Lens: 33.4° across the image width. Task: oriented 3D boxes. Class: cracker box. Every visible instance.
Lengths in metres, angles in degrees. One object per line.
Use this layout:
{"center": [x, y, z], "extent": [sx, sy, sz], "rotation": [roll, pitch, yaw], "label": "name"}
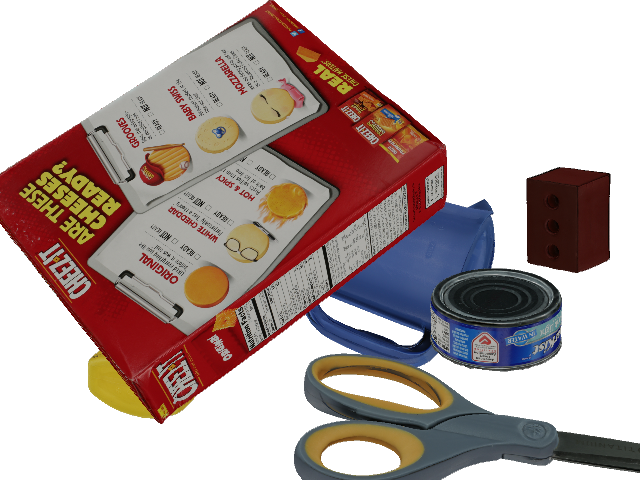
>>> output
{"center": [-0.058, -0.024, 0.619], "extent": [0.213, 0.164, 0.072], "rotation": [-37, -30, -15], "label": "cracker box"}

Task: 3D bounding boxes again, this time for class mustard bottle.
{"center": [-0.134, 0.103, 1.022], "extent": [0.096, 0.058, 0.191], "rotation": [10, 20, 18], "label": "mustard bottle"}

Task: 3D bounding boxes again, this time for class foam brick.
{"center": [0.210, -0.018, 0.903], "extent": [0.051, 0.078, 0.053], "rotation": [-21, 23, -41], "label": "foam brick"}

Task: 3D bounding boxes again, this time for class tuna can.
{"center": [0.114, 0.050, 0.696], "extent": [0.086, 0.034, 0.086], "rotation": [-3, 23, 1], "label": "tuna can"}

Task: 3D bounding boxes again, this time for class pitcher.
{"center": [0.039, 0.014, 1.042], "extent": [0.243, 0.145, 0.149], "rotation": [17, 22, 20], "label": "pitcher"}

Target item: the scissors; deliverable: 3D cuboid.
{"center": [0.077, 0.094, 0.450], "extent": [0.202, 0.016, 0.096], "rotation": [16, 34, 23], "label": "scissors"}
